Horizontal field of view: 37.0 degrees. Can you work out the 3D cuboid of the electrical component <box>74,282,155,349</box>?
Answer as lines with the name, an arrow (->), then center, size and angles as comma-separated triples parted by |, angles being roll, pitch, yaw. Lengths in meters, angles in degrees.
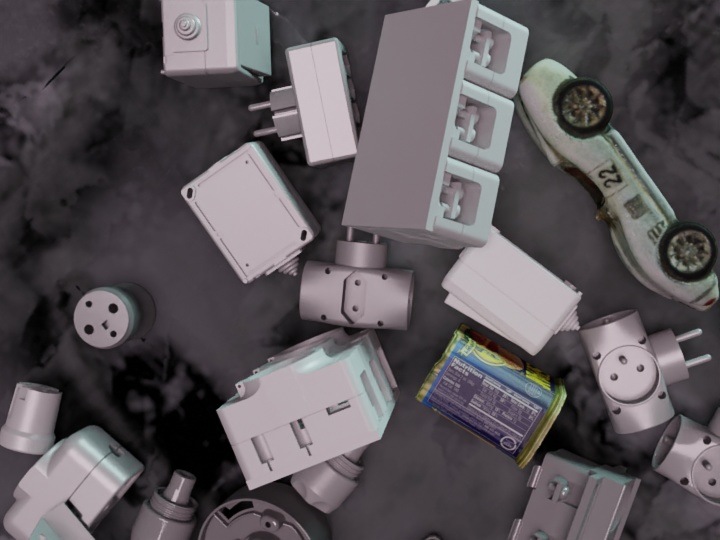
electrical component -> -0.180, 0.033, 0.786 | 0.045, 0.055, 0.045 | 0, 93, 7

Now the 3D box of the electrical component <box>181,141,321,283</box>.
electrical component -> -0.072, -0.037, 0.770 | 0.062, 0.061, 0.096 | -34, 95, 8

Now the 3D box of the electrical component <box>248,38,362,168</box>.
electrical component -> -0.041, -0.113, 0.765 | 0.076, 0.047, 0.083 | -11, 92, 8

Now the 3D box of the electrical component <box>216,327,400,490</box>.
electrical component -> -0.031, 0.084, 0.723 | 0.089, 0.150, 0.061 | -23, 91, 8

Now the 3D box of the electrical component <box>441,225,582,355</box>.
electrical component -> 0.107, 0.019, 0.746 | 0.096, 0.062, 0.061 | 37, 97, 4

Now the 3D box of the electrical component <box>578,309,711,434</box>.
electrical component -> 0.202, 0.064, 0.746 | 0.079, 0.044, 0.077 | -20, 91, 8

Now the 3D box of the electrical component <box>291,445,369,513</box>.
electrical component -> -0.017, 0.141, 0.779 | 0.043, 0.043, 0.062 | 40, 96, 3

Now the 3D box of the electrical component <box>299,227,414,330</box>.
electrical component -> 0.000, 0.000, 0.768 | 0.077, 0.043, 0.079 | 6, 94, 7

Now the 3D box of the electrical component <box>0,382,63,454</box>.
electrical component -> -0.246, 0.111, 0.808 | 0.040, 0.040, 0.046 | 14, 90, 6

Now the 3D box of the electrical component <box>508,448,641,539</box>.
electrical component -> 0.141, 0.191, 0.750 | 0.063, 0.079, 0.121 | 21, 96, 27

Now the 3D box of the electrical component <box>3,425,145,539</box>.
electrical component -> -0.215, 0.165, 0.799 | 0.059, 0.054, 0.095 | 40, 97, 3

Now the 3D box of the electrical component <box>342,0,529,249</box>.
electrical component -> 0.052, -0.094, 0.720 | 0.062, 0.089, 0.150 | 15, 85, -37

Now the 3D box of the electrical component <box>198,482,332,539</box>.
electrical component -> -0.068, 0.205, 0.775 | 0.099, 0.064, 0.099 | 2, 102, 11

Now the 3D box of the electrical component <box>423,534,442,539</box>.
electrical component -> 0.046, 0.268, 0.771 | 0.109, 0.056, 0.108 | -40, 88, 7

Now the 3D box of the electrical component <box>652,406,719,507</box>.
electrical component -> 0.255, 0.121, 0.742 | 0.077, 0.044, 0.079 | 27, 96, 5

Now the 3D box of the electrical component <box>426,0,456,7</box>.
electrical component -> 0.063, -0.214, 0.749 | 0.064, 0.042, 0.081 | 40, 96, 7

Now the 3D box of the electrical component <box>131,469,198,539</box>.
electrical component -> -0.141, 0.179, 0.796 | 0.043, 0.043, 0.062 | 23, 94, 5

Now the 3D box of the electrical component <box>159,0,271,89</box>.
electrical component -> -0.100, -0.162, 0.744 | 0.061, 0.096, 0.061 | -1, 93, 7
